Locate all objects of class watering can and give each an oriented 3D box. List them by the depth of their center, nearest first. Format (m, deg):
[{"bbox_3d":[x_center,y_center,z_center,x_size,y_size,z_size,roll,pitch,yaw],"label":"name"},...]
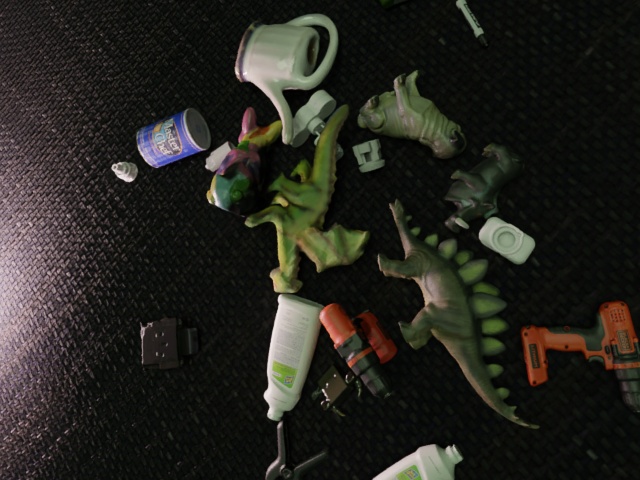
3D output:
[{"bbox_3d":[-0.090,-0.373,1.141,0.225,0.102,0.353,13,68,20],"label":"watering can"}]

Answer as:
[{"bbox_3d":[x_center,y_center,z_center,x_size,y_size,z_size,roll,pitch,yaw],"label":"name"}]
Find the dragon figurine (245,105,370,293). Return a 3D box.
[{"bbox_3d":[0.003,-0.054,1.071,0.244,0.123,0.406,43,107,12],"label":"dragon figurine"}]
